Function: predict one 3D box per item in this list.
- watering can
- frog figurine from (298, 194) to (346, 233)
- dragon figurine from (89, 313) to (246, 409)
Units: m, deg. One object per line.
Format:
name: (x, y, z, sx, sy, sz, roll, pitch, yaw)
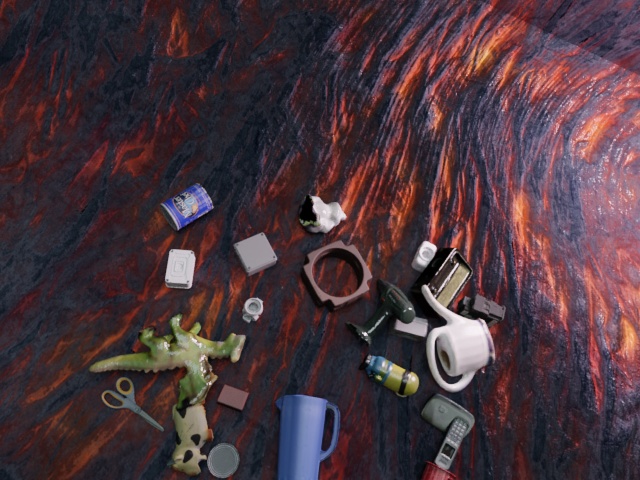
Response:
watering can: (0.433, 0.299, 1.626, 0.225, 0.103, 0.348, -9, 90, -18)
frog figurine: (0.005, -0.090, 1.794, 0.160, 0.121, 0.139, -1, 48, -51)
dragon figurine: (-0.404, 0.354, 1.443, 0.414, 0.119, 0.246, -26, 60, -22)
